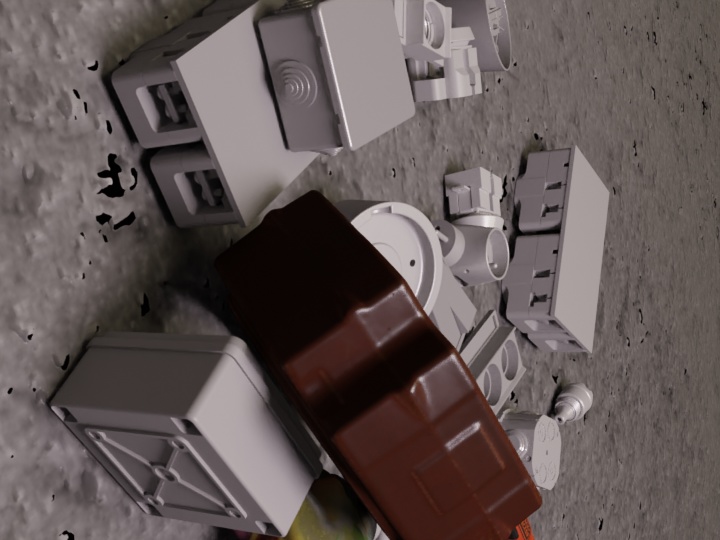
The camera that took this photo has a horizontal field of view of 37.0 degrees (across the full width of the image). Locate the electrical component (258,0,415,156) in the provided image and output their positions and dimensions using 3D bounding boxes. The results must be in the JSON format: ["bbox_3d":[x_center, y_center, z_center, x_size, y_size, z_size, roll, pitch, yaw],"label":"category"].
[{"bbox_3d":[-0.014,-0.125,0.670,0.100,0.048,0.099,-38,120,-53],"label":"electrical component"}]

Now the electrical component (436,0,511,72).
[{"bbox_3d":[0.107,-0.226,0.971,0.099,0.064,0.099,7,82,-57],"label":"electrical component"}]

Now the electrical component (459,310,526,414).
[{"bbox_3d":[0.087,0.097,0.915,0.121,0.063,0.078,-44,124,-50],"label":"electrical component"}]

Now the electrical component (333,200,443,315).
[{"bbox_3d":[0.000,0.000,0.778,0.108,0.060,0.108,-11,107,-37],"label":"electrical component"}]

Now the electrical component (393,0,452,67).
[{"bbox_3d":[0.034,-0.189,0.853,0.081,0.064,0.042,11,77,-58],"label":"electrical component"}]

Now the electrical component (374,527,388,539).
[{"bbox_3d":[0.007,0.182,0.796,0.079,0.043,0.077,1,101,-38],"label":"electrical component"}]

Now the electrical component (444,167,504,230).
[{"bbox_3d":[0.104,-0.058,0.973,0.066,0.048,0.055,18,65,-56],"label":"electrical component"}]

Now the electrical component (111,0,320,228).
[{"bbox_3d":[-0.068,-0.118,0.688,0.186,0.060,0.105,-51,129,-46],"label":"electrical component"}]

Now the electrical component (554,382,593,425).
[{"bbox_3d":[0.226,0.147,1.160,0.061,0.035,0.035,-35,117,-50],"label":"electrical component"}]

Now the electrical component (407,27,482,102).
[{"bbox_3d":[0.071,-0.176,0.917,0.078,0.058,0.057,-24,111,-56],"label":"electrical component"}]

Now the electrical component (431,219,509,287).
[{"bbox_3d":[0.072,-0.017,0.886,0.079,0.077,0.043,31,62,-52],"label":"electrical component"}]

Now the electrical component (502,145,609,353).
[{"bbox_3d":[0.202,-0.019,1.110,0.105,0.060,0.186,39,56,-50],"label":"electrical component"}]

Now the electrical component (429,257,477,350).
[{"bbox_3d":[0.046,0.027,0.858,0.096,0.061,0.061,59,42,-37],"label":"electrical component"}]

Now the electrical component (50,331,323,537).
[{"bbox_3d":[-0.093,0.089,0.588,0.108,0.109,0.056,60,44,-36],"label":"electrical component"}]

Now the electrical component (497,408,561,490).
[{"bbox_3d":[0.156,0.173,1.030,0.080,0.051,0.080,7,82,-57],"label":"electrical component"}]
